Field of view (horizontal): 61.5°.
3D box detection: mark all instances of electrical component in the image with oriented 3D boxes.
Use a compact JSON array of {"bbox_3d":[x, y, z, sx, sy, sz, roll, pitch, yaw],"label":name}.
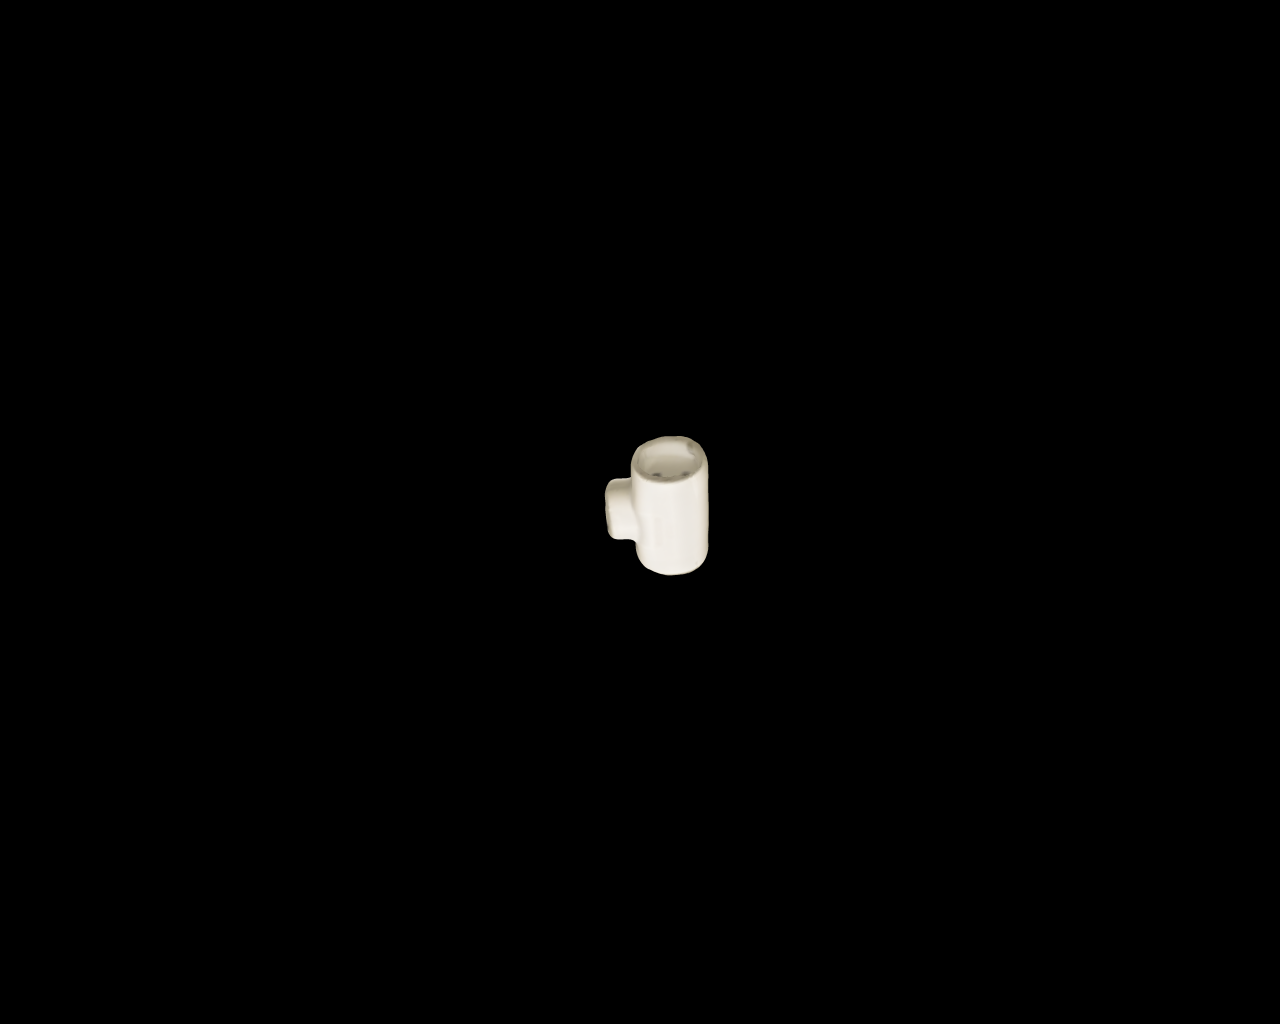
[{"bbox_3d":[0.001,-0.003,0.650,0.079,0.077,0.043,-2,43,2],"label":"electrical component"}]
